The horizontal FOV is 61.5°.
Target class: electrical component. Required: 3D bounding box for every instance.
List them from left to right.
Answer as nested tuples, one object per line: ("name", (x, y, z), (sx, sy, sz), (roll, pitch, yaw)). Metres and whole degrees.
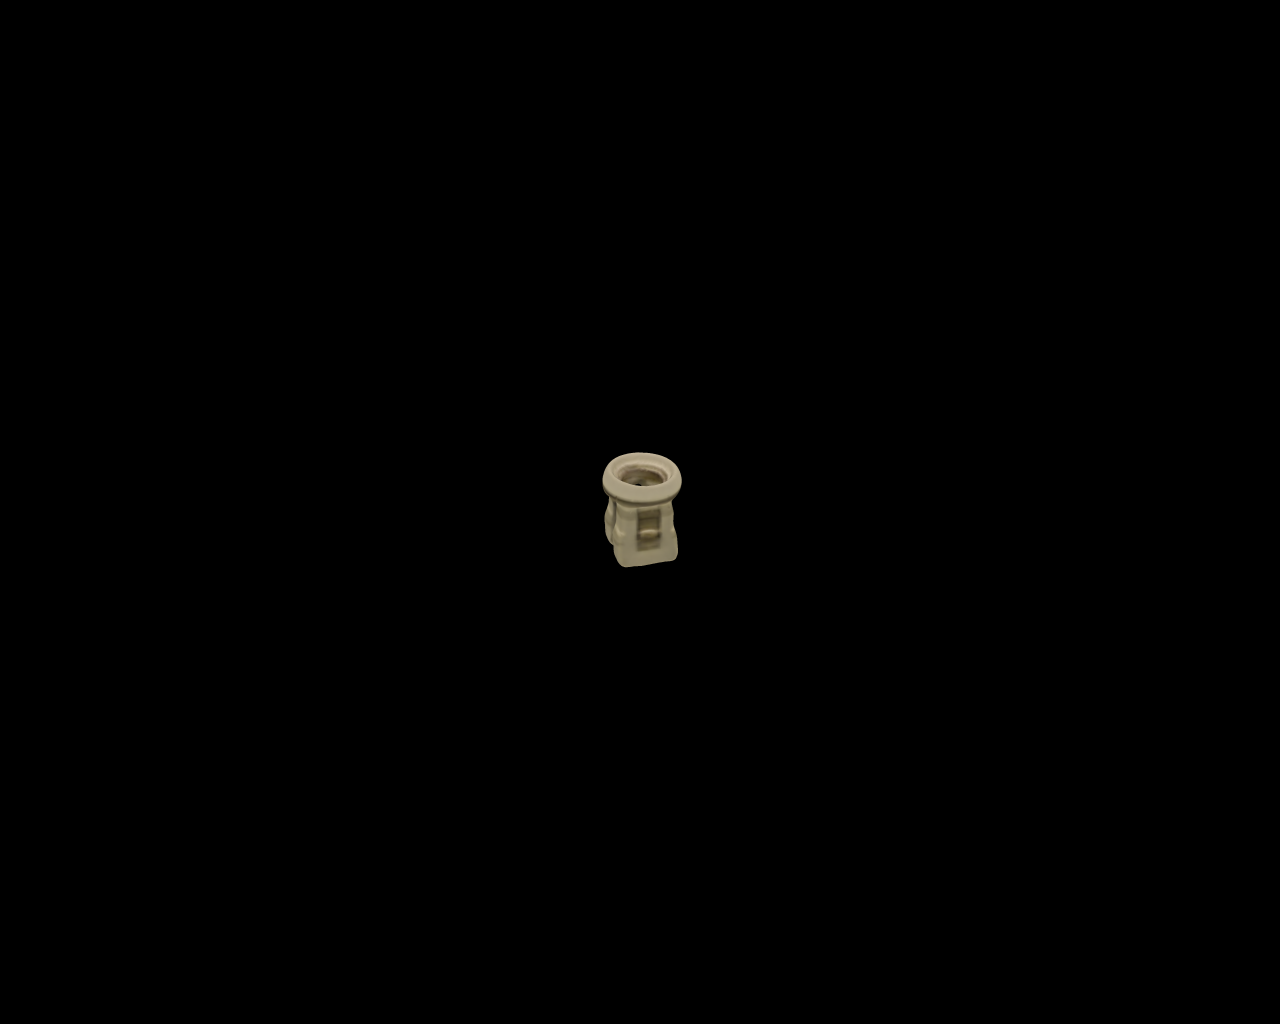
("electrical component", (0.001, -0.003, 0.650), (0.048, 0.055, 0.066), (-8, 31, -13))
